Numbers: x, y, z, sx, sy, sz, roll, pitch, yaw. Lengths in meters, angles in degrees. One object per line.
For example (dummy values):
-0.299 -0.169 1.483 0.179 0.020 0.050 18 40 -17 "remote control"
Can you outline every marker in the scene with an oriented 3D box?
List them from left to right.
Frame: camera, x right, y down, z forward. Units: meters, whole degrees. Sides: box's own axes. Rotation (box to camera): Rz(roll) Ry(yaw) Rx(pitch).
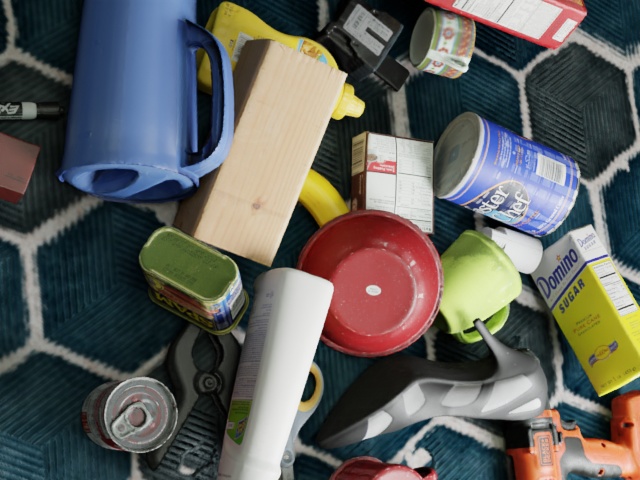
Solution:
-0.310 -0.126 1.041 0.120 0.020 0.020 -4 83 -25 "marker"

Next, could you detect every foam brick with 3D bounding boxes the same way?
-0.313 -0.074 1.014 0.078 0.051 0.053 22 74 -20 "foam brick"

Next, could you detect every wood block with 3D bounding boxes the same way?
-0.062 -0.090 1.076 0.090 0.090 0.206 22 91 -22 "wood block"

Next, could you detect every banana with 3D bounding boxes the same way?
0.005 -0.013 1.160 0.069 0.037 0.198 -36 95 -2 "banana"

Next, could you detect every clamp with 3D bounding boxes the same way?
-0.106 0.153 1.077 0.120 0.039 0.171 13 76 -25 "clamp"

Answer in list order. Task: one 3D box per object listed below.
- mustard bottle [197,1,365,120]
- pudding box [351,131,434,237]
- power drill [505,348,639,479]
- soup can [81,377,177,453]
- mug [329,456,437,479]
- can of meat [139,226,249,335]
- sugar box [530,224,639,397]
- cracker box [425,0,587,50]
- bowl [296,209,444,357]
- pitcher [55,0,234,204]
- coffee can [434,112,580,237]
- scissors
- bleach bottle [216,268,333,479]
-0.038 -0.176 1.152 0.191 0.058 0.096 21 76 -20 "mustard bottle"
0.082 -0.060 1.200 0.089 0.039 0.113 6 80 -24 "pudding box"
0.300 0.216 1.244 0.187 0.057 0.184 1 79 -23 "power drill"
-0.182 0.165 1.005 0.068 0.102 0.068 4 79 -24 "soup can"
0.072 0.269 1.115 0.117 0.082 0.093 -21 90 -26 "mug"
-0.123 0.039 1.042 0.102 0.084 0.057 27 69 13 "can of meat"
0.315 0.081 1.224 0.048 0.093 0.176 -18 71 -34 "sugar box"
0.191 -0.323 1.242 0.213 0.072 0.164 15 46 -21 "cracker box"
0.053 0.050 1.119 0.162 0.055 0.162 0 98 -1 "bowl"
-0.171 -0.164 1.047 0.149 0.145 0.243 6 76 -21 "pitcher"
0.210 -0.074 1.224 0.140 0.103 0.103 20 73 -21 "coffee can"
-0.022 0.213 1.117 0.096 0.016 0.202 -19 89 -22 "scissors"
-0.055 0.157 1.038 0.068 0.103 0.251 19 75 -17 "bleach bottle"
